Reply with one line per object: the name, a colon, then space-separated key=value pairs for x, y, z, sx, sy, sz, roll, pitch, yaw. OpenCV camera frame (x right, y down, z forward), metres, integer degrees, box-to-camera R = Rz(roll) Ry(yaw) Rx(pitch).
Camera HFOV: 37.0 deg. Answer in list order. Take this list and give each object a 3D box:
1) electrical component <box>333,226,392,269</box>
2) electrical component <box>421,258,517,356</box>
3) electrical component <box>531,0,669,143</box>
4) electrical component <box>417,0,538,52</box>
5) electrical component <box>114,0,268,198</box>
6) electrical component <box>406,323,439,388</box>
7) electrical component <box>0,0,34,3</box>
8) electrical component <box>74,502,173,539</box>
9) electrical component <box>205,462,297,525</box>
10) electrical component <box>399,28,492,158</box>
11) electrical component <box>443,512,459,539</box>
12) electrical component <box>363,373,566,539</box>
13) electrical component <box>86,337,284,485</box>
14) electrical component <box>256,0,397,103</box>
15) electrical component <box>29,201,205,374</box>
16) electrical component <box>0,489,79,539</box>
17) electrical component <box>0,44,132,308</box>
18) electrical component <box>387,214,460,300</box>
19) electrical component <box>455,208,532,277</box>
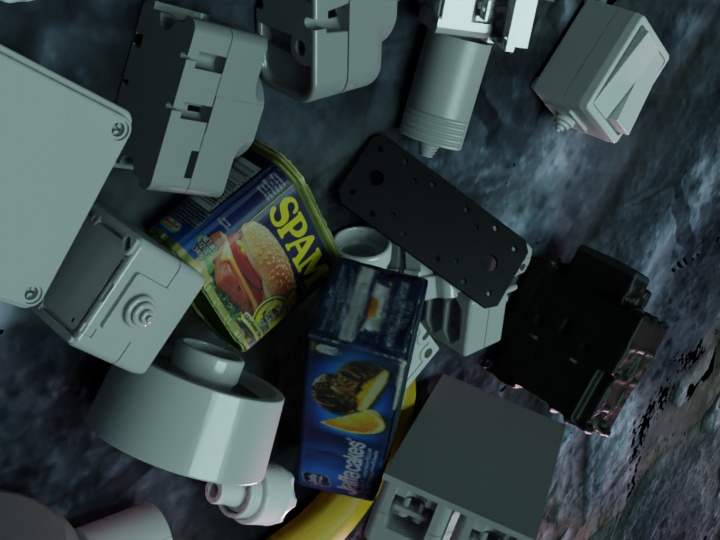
electrical component: x=0.000 y=0.000 z=0.721 sx=0.040 sy=0.040 sz=0.046 roll=-25 pitch=135 yaw=-33
electrical component: x=0.083 y=0.019 z=0.796 sx=0.077 sy=0.066 sz=0.047 roll=-20 pitch=126 yaw=-37
electrical component: x=0.179 y=-0.141 z=0.799 sx=0.062 sy=0.061 sz=0.096 roll=34 pitch=88 yaw=-50
electrical component: x=0.072 y=-0.166 z=0.667 sx=0.064 sy=0.081 sz=0.042 roll=3 pitch=113 yaw=-15
electrical component: x=-0.089 y=-0.088 z=0.567 sx=0.056 sy=0.050 sz=0.089 roll=3 pitch=111 yaw=-46
electrical component: x=0.017 y=0.046 z=0.753 sx=0.048 sy=0.055 sz=0.066 roll=-49 pitch=139 yaw=-11
electrical component: x=-0.155 y=-0.152 z=0.474 sx=0.035 sy=0.035 sz=0.061 roll=-33 pitch=131 yaw=-28
electrical component: x=-0.161 y=0.176 z=0.661 sx=0.081 sy=0.043 sz=0.043 roll=-14 pitch=123 yaw=-40
electrical component: x=-0.077 y=0.151 z=0.732 sx=0.062 sy=0.043 sz=0.043 roll=17 pitch=101 yaw=-48
electrical component: x=0.054 y=-0.113 z=0.703 sx=0.043 sy=0.043 sz=0.081 roll=-3 pitch=115 yaw=-45
electrical component: x=0.053 y=0.228 z=0.897 sx=0.108 sy=0.060 sz=0.108 roll=-24 pitch=129 yaw=-34
electrical component: x=0.080 y=0.154 z=0.784 sx=0.186 sy=0.105 sz=0.060 roll=-43 pitch=153 yaw=-68
electrical component: x=-0.096 y=0.074 z=0.620 sx=0.108 sy=0.108 sz=0.060 roll=17 pitch=94 yaw=-49
electrical component: x=-0.019 y=-0.148 z=0.599 sx=0.059 sy=0.054 sz=0.095 roll=-23 pitch=128 yaw=-35
electrical component: x=-0.127 y=0.008 z=0.552 sx=0.061 sy=0.096 sz=0.061 roll=-57 pitch=141 yaw=-3
electrical component: x=-0.198 y=0.160 z=0.587 sx=0.080 sy=0.080 sz=0.051 roll=9 pitch=112 yaw=-48
electrical component: x=-0.179 y=-0.050 z=0.495 sx=0.109 sy=0.056 sz=0.108 roll=25 pitch=94 yaw=-50
electrical component: x=0.041 y=-0.011 z=0.741 sx=0.048 sy=0.066 sz=0.055 roll=-12 pitch=101 yaw=-37
electrical component: x=0.085 y=-0.018 z=0.764 sx=0.043 sy=0.081 sz=0.043 roll=-24 pitch=129 yaw=-34
